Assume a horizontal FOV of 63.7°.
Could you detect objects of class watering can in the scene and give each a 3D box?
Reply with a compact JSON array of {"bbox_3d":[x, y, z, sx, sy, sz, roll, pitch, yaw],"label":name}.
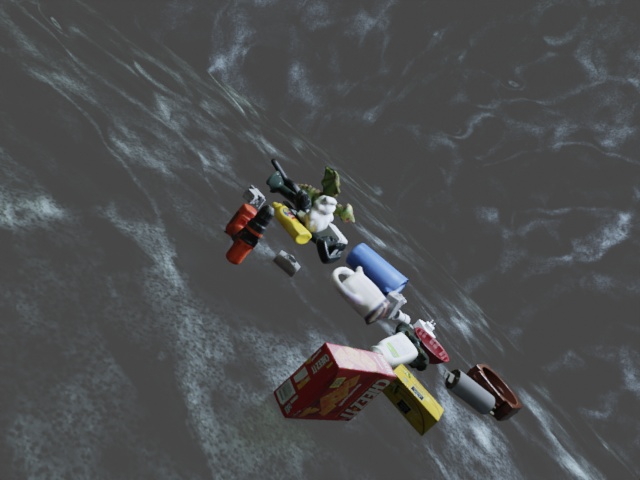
[{"bbox_3d":[0.150,0.175,1.778,0.226,0.103,0.348,46,17,13],"label":"watering can"}]

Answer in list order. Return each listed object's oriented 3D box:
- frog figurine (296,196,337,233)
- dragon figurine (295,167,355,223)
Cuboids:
[{"bbox_3d":[0.006,-0.096,1.917,0.137,0.158,0.124,15,60,-52],"label":"frog figurine"},{"bbox_3d":[-0.005,-0.203,2.188,0.415,0.240,0.122,50,21,22],"label":"dragon figurine"}]
